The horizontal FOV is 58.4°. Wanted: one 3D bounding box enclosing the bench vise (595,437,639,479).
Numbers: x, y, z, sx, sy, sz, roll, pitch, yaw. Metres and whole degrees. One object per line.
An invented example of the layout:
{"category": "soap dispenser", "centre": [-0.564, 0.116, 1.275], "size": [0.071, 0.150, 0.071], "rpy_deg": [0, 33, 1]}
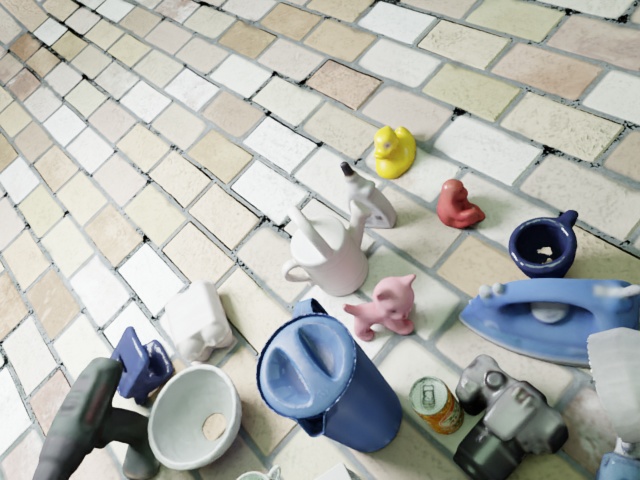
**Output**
{"category": "bench vise", "centre": [0.295, 0.300, 0.589], "size": [0.121, 0.220, 0.207], "rpy_deg": [-11, 55, 21]}

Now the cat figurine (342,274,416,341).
{"category": "cat figurine", "centre": [0.097, 0.099, 0.889], "size": [0.127, 0.118, 0.067], "rpy_deg": [-15, 54, 18]}

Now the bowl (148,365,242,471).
{"category": "bowl", "centre": [-0.191, 0.294, 0.934], "size": [0.167, 0.075, 0.167], "rpy_deg": [-13, 54, 19]}

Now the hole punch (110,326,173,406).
{"category": "hole punch", "centre": [-0.338, 0.229, 1.041], "size": [0.101, 0.091, 0.108], "rpy_deg": [-42, 50, -3]}

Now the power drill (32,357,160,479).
{"category": "power drill", "centre": [-0.340, 0.314, 0.909], "size": [0.075, 0.209, 0.229], "rpy_deg": [-9, 56, 22]}

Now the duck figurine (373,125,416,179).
{"category": "duck figurine", "centre": [0.133, -0.179, 1.074], "size": [0.077, 0.086, 0.105], "rpy_deg": [17, 68, 34]}

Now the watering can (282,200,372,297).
{"category": "watering can", "centre": [0.008, 0.002, 0.948], "size": [0.100, 0.195, 0.173], "rpy_deg": [27, 74, 37]}

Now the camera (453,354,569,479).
{"category": "camera", "centre": [0.224, 0.240, 0.742], "size": [0.137, 0.101, 0.142], "rpy_deg": [-46, 51, -7]}

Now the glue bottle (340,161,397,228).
{"category": "glue bottle", "centre": [0.072, -0.079, 0.982], "size": [0.077, 0.174, 0.037], "rpy_deg": [6, 62, 30]}

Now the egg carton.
{"category": "egg carton", "centre": [-0.222, 0.147, 1.050], "size": [0.107, 0.070, 0.150], "rpy_deg": [-33, 50, 4]}

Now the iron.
{"category": "iron", "centre": [0.303, 0.090, 0.775], "size": [0.257, 0.142, 0.119], "rpy_deg": [0, 60, 27]}

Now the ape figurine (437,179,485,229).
{"category": "ape figurine", "centre": [0.226, -0.066, 0.949], "size": [0.076, 0.092, 0.078], "rpy_deg": [-12, 55, 20]}

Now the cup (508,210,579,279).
{"category": "cup", "centre": [0.336, 0.017, 0.837], "size": [0.118, 0.095, 0.091], "rpy_deg": [-46, 51, -7]}

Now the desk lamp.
{"category": "desk lamp", "centre": [0.407, 0.163, 0.626], "size": [0.202, 0.214, 0.118], "rpy_deg": [-12, 55, 20]}
